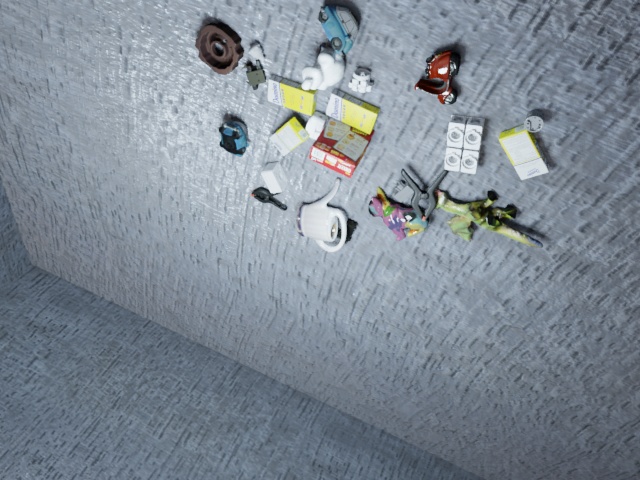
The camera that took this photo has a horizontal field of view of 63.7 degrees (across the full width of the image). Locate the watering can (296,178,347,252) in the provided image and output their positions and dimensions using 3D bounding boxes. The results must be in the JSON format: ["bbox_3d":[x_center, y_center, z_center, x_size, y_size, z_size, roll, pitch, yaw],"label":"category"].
[{"bbox_3d":[0.007,-0.108,2.149,0.225,0.106,0.341,10,120,24],"label":"watering can"}]

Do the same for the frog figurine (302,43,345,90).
[{"bbox_3d":[0.011,-0.545,1.670,0.123,0.163,0.134,27,138,0],"label":"frog figurine"}]

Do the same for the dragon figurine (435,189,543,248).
[{"bbox_3d":[0.586,-0.060,1.894,0.409,0.124,0.239,38,155,-7],"label":"dragon figurine"}]
